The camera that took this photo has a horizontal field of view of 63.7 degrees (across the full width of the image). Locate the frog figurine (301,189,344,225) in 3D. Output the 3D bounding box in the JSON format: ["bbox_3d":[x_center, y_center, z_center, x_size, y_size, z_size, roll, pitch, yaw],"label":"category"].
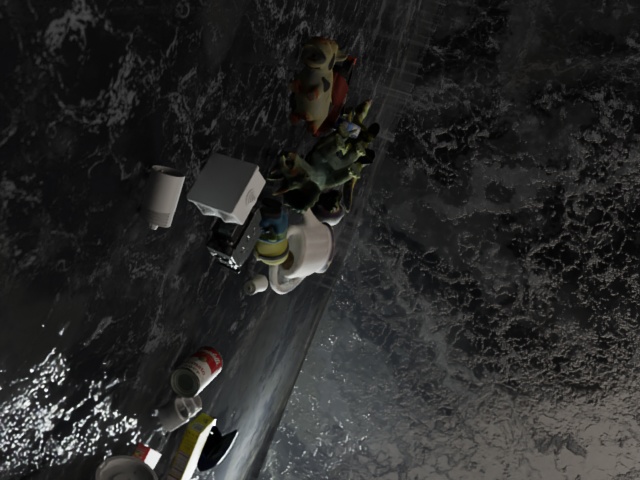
[{"bbox_3d":[0.005,-0.080,1.587,0.138,0.124,0.156,-24,159,-25],"label":"frog figurine"}]

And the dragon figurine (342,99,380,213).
[{"bbox_3d":[0.111,-0.273,1.655,0.241,0.122,0.413,89,14,-82],"label":"dragon figurine"}]

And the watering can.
[{"bbox_3d":[-0.040,-0.012,1.434,0.225,0.105,0.343,-5,115,-53],"label":"watering can"}]
